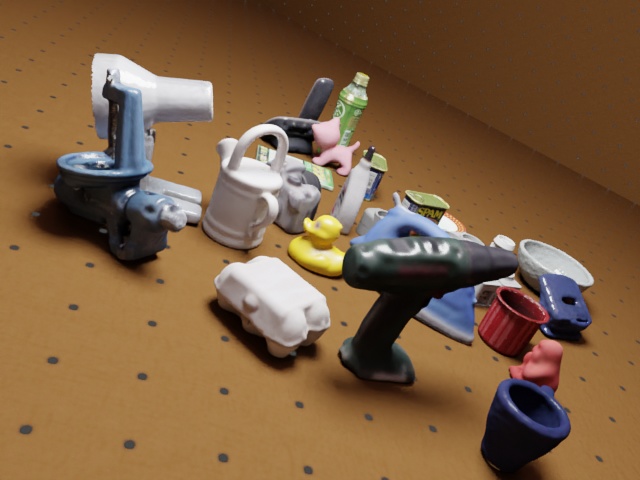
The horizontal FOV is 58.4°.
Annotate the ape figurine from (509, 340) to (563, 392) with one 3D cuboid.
[{"bbox_3d":[0.327,0.186,0.851,0.078,0.092,0.076,-4,37,-45],"label":"ape figurine"}]

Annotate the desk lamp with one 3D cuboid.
[{"bbox_3d":[-0.255,-0.157,0.870,0.204,0.213,0.117,14,27,-20],"label":"desk lamp"}]

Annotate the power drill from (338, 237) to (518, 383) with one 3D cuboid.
[{"bbox_3d":[0.120,0.083,0.737,0.230,0.208,0.075,11,28,-25],"label":"power drill"}]

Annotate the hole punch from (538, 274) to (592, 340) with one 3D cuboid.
[{"bbox_3d":[0.456,0.126,1.079,0.109,0.091,0.101,9,29,-29],"label":"hole punch"}]

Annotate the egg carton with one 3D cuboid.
[{"bbox_3d":[-0.063,0.082,0.743,0.150,0.069,0.107,37,28,25],"label":"egg carton"}]

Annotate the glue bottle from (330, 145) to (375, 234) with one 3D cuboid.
[{"bbox_3d":[0.066,-0.100,1.081,0.037,0.173,0.078,16,27,-16],"label":"glue bottle"}]

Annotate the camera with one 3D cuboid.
[{"bbox_3d":[-0.046,-0.095,1.060,0.142,0.101,0.137,38,29,28],"label":"camera"}]

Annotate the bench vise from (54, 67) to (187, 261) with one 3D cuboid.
[{"bbox_3d":[-0.247,-0.099,0.758,0.207,0.219,0.121,25,26,3],"label":"bench vise"}]

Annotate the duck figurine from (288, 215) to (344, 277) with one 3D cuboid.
[{"bbox_3d":[0.009,0.003,0.936,0.104,0.086,0.077,26,26,5],"label":"duck figurine"}]

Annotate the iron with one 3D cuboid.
[{"bbox_3d":[0.179,0.039,0.948,0.257,0.141,0.119,39,29,28],"label":"iron"}]

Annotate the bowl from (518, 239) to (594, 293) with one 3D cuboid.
[{"bbox_3d":[0.489,0.073,1.226,0.167,0.074,0.167,19,26,-10],"label":"bowl"}]

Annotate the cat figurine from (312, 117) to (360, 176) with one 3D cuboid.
[{"bbox_3d":[0.032,-0.231,1.367,0.128,0.118,0.067,20,26,-8],"label":"cat figurine"}]

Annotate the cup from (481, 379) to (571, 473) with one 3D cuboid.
[{"bbox_3d":[0.243,0.227,0.698,0.091,0.095,0.118,37,28,25],"label":"cup"}]

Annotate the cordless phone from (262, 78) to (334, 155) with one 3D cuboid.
[{"bbox_3d":[-0.049,-0.307,1.365,0.148,0.185,0.094,-5,38,-45],"label":"cordless phone"}]

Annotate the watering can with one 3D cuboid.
[{"bbox_3d":[-0.115,-0.095,0.894,0.172,0.194,0.101,33,27,19],"label":"watering can"}]
